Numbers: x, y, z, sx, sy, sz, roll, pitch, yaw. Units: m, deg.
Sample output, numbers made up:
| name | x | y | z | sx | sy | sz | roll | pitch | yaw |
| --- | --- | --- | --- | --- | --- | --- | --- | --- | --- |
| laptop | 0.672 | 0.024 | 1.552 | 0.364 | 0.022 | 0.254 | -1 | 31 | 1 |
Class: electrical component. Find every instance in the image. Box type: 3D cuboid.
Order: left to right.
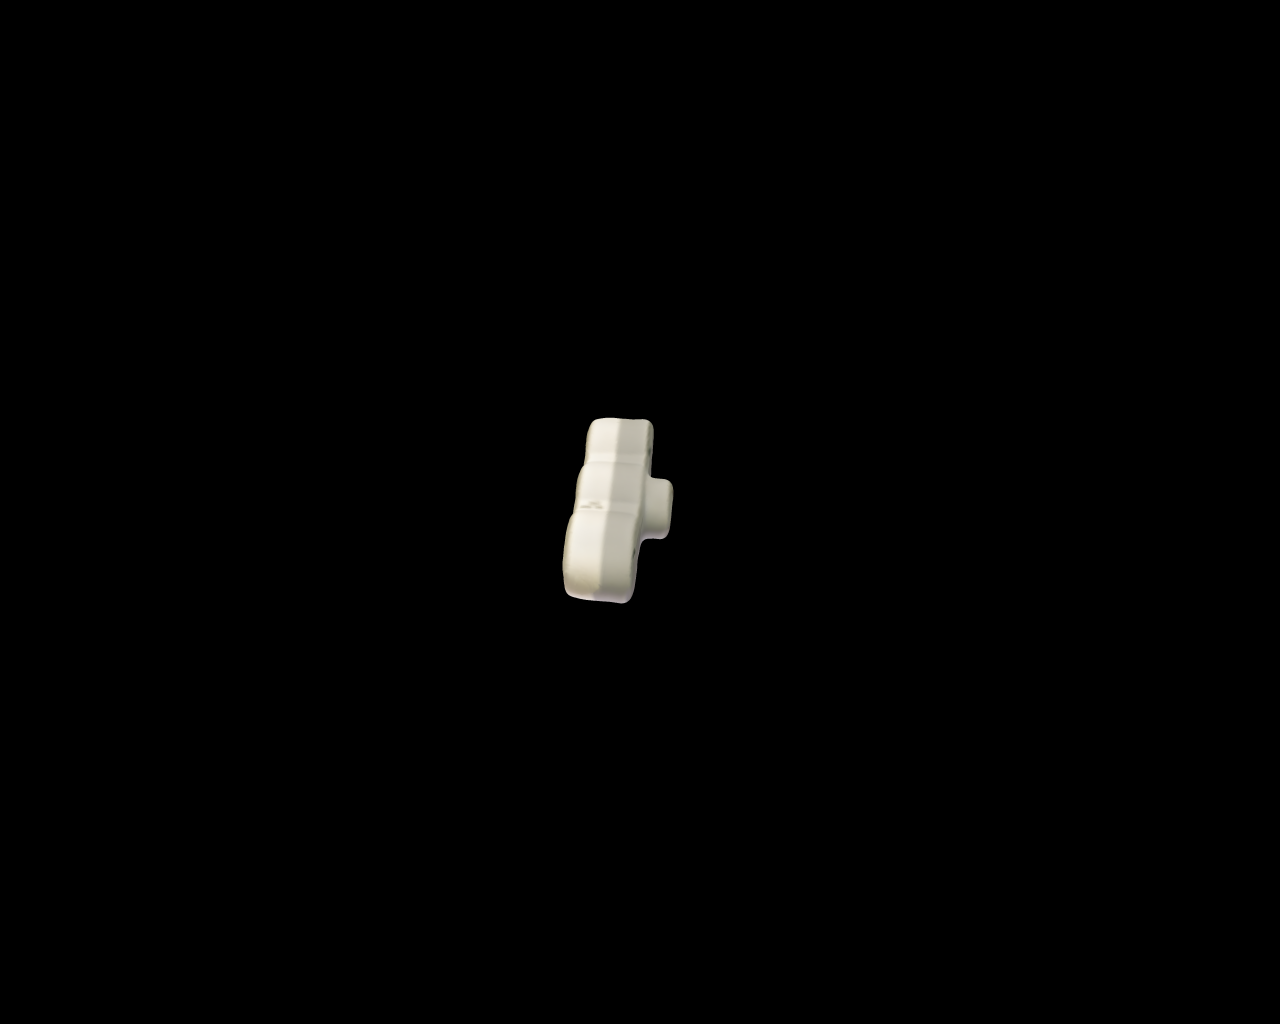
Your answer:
| name | x | y | z | sx | sy | sz | roll | pitch | yaw |
| --- | --- | --- | --- | --- | --- | --- | --- | --- | --- |
| electrical component | 0.001 | -0.003 | 0.650 | 0.074 | 0.052 | 0.138 | 4 | 44 | 4 |
